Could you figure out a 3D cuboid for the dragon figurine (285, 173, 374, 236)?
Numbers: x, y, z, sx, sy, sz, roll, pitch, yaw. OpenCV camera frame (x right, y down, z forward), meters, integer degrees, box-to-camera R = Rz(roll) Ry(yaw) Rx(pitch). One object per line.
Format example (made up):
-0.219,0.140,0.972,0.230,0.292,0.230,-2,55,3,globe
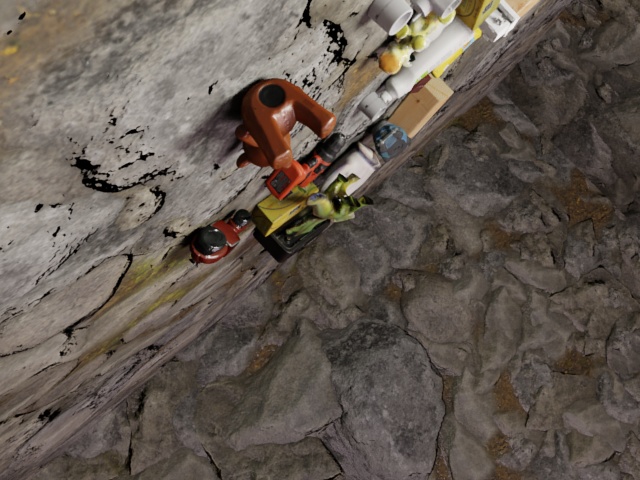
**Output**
0.004,-0.072,1.430,0.239,0.123,0.413,-41,165,30,dragon figurine

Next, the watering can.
0.092,-0.202,1.628,0.223,0.104,0.348,-42,173,11,watering can
